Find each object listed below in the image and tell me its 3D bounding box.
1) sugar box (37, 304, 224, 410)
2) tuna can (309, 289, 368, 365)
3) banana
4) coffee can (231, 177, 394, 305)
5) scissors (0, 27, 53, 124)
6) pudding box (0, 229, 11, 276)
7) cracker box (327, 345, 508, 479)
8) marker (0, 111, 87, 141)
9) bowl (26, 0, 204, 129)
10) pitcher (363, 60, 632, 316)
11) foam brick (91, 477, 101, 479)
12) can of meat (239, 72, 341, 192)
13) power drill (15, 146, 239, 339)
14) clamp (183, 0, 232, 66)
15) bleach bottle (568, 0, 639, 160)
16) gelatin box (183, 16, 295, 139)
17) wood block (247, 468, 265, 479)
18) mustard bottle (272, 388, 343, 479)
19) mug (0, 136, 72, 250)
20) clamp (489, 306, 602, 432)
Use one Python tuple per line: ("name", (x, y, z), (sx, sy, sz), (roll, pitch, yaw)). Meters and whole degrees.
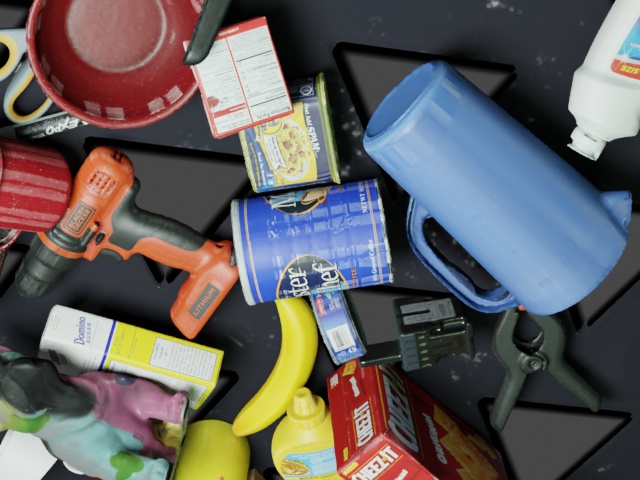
("sugar box", (-0.194, 0.120, 1.083), (0.176, 0.048, 0.093), (20, 150, -10))
("tuna can", (0.019, 0.079, 1.068), (0.034, 0.086, 0.086), (-20, 116, 6))
("banana", (-0.042, 0.131, 1.122), (0.069, 0.037, 0.198), (16, 116, 6))
("coffee can", (-0.007, 0.001, 1.017), (0.140, 0.103, 0.103), (-9, 117, 2))
("scissors", (-0.248, -0.200, 0.953), (0.096, 0.016, 0.202), (26, 108, -10))
("pudding box", (-0.334, 0.043, 1.020), (0.039, 0.113, 0.090), (27, 113, -19))
("cracker box", (0.110, 0.227, 1.104), (0.213, 0.164, 0.072), (40, 108, -20))
("marker", (-0.239, -0.111, 0.996), (0.121, 0.020, 0.020), (-14, 117, 6))
("bowl", (-0.175, -0.181, 0.932), (0.162, 0.055, 0.162), (-8, 119, -14))
("pitcher", (0.152, -0.044, 0.991), (0.242, 0.145, 0.149), (40, 73, -16))
("foam brick", (-0.218, 0.297, 1.191), (0.078, 0.051, 0.053), (-5, 117, 0))
("can of meat", (-0.029, -0.098, 0.991), (0.084, 0.057, 0.102), (-9, 117, 4))
("power drill", (-0.185, 0.021, 1.046), (0.187, 0.057, 0.185), (31, 116, -18))
("clamp", (-0.079, -0.269, 0.876), (0.210, 0.036, 0.164), (-40, 105, -7))
("bleach bottle", (0.301, -0.182, 0.932), (0.102, 0.068, 0.251), (25, 104, -13))
("gelatin box", (-0.070, -0.141, 0.924), (0.073, 0.030, 0.089), (-19, 103, -8))
("wood block", (-0.133, 0.360, 1.205), (0.206, 0.091, 0.090), (-32, 114, 13))
("mustard bottle", (-0.001, 0.234, 1.149), (0.096, 0.058, 0.191), (-10, 125, 5))
("mug", (-0.287, -0.040, 0.977), (0.081, 0.093, 0.117), (10, 109, -48))
("clamp", (0.235, 0.126, 1.127), (0.120, 0.039, 0.171), (-8, 117, 0))
